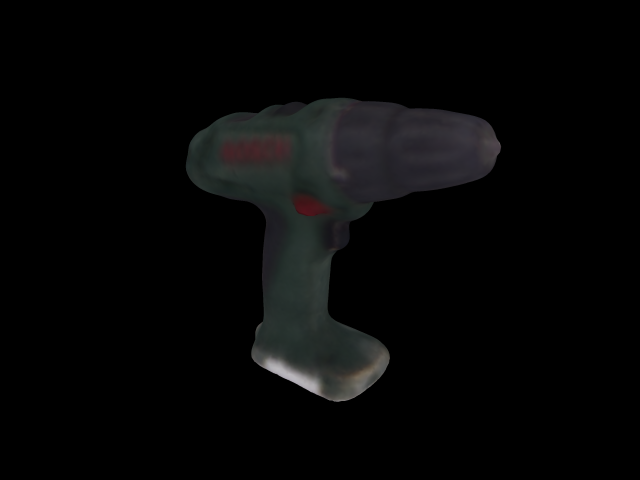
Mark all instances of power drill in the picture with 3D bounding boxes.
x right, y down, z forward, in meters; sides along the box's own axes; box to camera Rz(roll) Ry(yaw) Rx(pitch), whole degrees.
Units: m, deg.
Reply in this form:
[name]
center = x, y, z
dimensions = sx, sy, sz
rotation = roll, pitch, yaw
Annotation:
[power drill]
center = 0.004, 0.001, 0.400
dimensions = 0.228, 0.208, 0.076
rotation = 18, 32, 32
